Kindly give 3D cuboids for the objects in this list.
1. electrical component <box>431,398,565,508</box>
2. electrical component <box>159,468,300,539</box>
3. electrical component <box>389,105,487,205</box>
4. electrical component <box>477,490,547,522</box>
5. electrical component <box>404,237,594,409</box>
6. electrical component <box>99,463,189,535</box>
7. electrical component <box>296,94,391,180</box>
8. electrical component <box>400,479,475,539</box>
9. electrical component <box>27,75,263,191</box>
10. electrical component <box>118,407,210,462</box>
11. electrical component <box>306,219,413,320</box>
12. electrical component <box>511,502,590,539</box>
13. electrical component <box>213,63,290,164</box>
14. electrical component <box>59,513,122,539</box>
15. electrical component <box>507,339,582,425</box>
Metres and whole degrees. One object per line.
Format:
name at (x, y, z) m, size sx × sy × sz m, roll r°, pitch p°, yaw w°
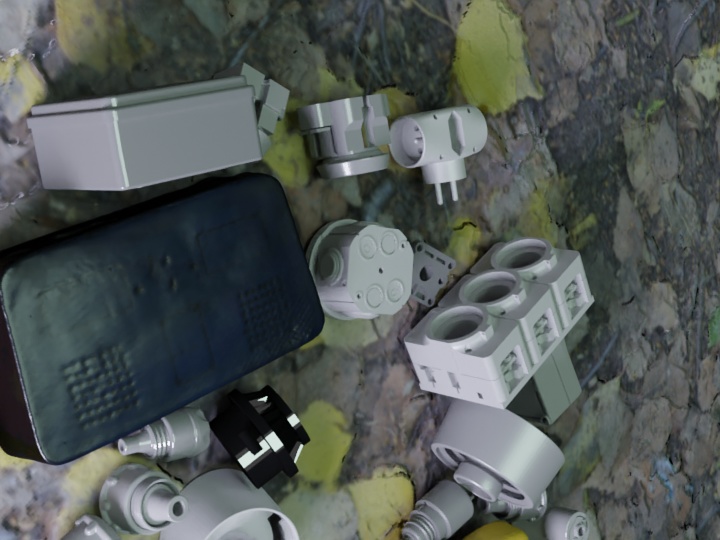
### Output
electrical component at (0.111, 0.160, 0.911) m, size 0.108 × 0.108 × 0.060 m, roll 45°, pitch 69°, yaw -32°
electrical component at (-0.094, 0.201, 0.775) m, size 0.099 × 0.064 × 0.099 m, roll -11°, pitch 110°, yaw -33°
electrical component at (0.069, -0.095, 0.906) m, size 0.077 × 0.043 × 0.079 m, roll -17°, pitch 102°, yaw -40°
electrical component at (0.134, 0.207, 0.972) m, size 0.062 × 0.048 × 0.048 m, roll -2°, pitch 93°, yaw -34°
electrical component at (0.119, 0.039, 0.916) m, size 0.150 × 0.089 × 0.061 m, roll -43°, pitch 125°, yaw -34°
electrical component at (-0.140, 0.155, 0.717) m, size 0.048 × 0.062 × 0.048 m, roll 2°, pitch 87°, yaw -46°
electrical component at (-0.009, -0.102, 0.830) m, size 0.078 × 0.058 × 0.057 m, roll -16°, pitch 99°, yaw -40°
electrical component at (0.062, 0.211, 0.910) m, size 0.078 × 0.040 × 0.040 m, roll -33°, pitch 112°, yaw -35°
electrical component at (-0.137, -0.086, 0.685) m, size 0.109 × 0.109 × 0.056 m, roll -18°, pitch 106°, yaw -39°
electrical component at (-0.136, 0.115, 0.740) m, size 0.061 × 0.035 × 0.035 m, roll -8°, pitch 96°, yaw -38°
electrical component at (0.000, 0.000, 0.844) m, size 0.080 × 0.051 × 0.080 m, roll -1°, pitch 92°, yaw -41°
electrical component at (0.179, 0.235, 0.996) m, size 0.044 × 0.065 × 0.044 m, roll -1°, pitch 92°, yaw -41°
electrical component at (-0.084, -0.110, 0.773) m, size 0.066 × 0.048 × 0.055 m, roll 27°, pitch 66°, yaw -38°
electrical component at (-0.183, 0.192, 0.695) m, size 0.062 × 0.048 × 0.048 m, roll -39°, pitch 116°, yaw -26°
electrical component at (0.157, 0.094, 0.976) m, size 0.061 × 0.062 × 0.096 m, roll -37°, pitch 114°, yaw -34°
